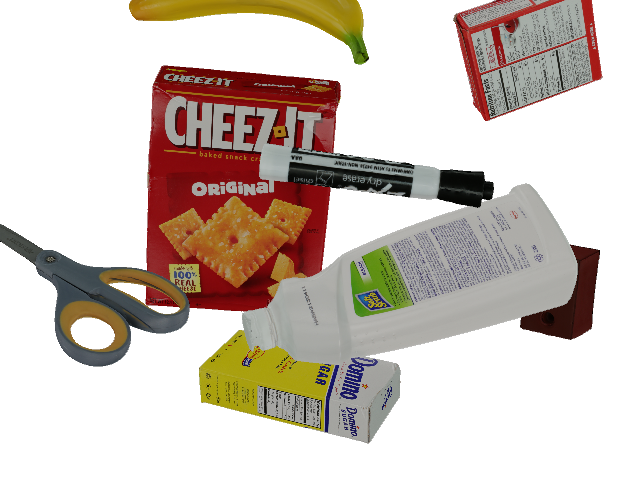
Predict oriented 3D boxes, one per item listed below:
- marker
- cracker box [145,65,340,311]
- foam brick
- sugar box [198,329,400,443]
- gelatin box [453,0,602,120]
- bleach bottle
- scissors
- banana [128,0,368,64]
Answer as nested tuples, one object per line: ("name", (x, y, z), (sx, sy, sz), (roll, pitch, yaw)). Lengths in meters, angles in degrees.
("marker", (0.029, -0.033, 0.553), (0.121, 0.020, 0.020), (7, 0, 2))
("cracker box", (-0.073, -0.041, 0.972), (0.164, 0.214, 0.072), (5, 23, -2))
("foam brick", (0.220, 0.045, 0.981), (0.053, 0.078, 0.051), (11, 17, 33))
("sugar box", (-0.019, 0.137, 1.030), (0.176, 0.048, 0.093), (7, 24, 21))
("gelatin box", (0.141, -0.131, 0.724), (0.089, 0.073, 0.030), (-20, 37, 2))
("bleach bottle", (0.062, 0.033, 0.816), (0.250, 0.102, 0.068), (-14, -39, -12))
("scissors", (-0.186, 0.030, 0.720), (0.202, 0.016, 0.096), (17, 40, 15))
("banana", (-0.048, -0.184, 0.820), (0.198, 0.069, 0.037), (13, -40, 16))
